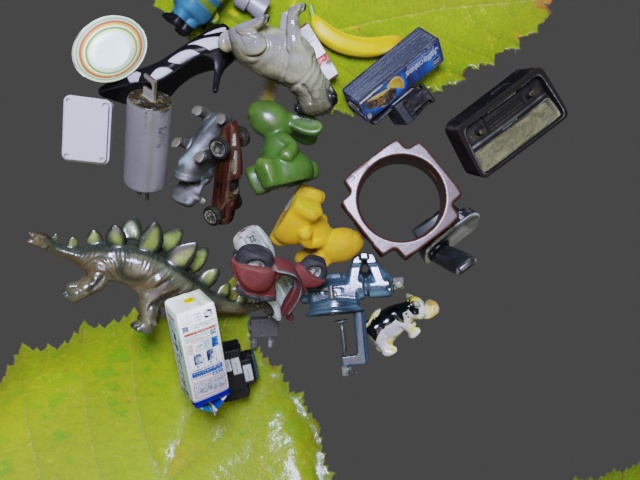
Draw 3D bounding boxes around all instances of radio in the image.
[{"bbox_3d":[0.384,-0.247,1.119,0.229,0.073,0.131,-37,108,-3],"label":"radio"}]

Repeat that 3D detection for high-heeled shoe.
[{"bbox_3d":[-0.271,-0.320,0.961,0.249,0.086,0.145,-1,72,2],"label":"high-heeled shoe"}]

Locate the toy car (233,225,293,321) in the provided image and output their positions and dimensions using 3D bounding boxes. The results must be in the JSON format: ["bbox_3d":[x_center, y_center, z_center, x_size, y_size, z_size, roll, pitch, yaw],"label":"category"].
[{"bbox_3d":[-0.106,0.067,1.069,0.073,0.056,0.201,-41,111,-42],"label":"toy car"}]

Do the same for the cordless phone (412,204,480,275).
[{"bbox_3d":[0.284,0.002,1.094,0.146,0.184,0.088,-36,109,-3],"label":"cordless phone"}]

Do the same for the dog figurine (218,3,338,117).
[{"bbox_3d":[-0.070,-0.293,0.943,0.172,0.121,0.190,-17,109,2],"label":"dog figurine"}]

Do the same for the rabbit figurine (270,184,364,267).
[{"bbox_3d":[-0.002,-0.003,1.057,0.173,0.122,0.162,25,104,-13],"label":"rabbit figurine"}]

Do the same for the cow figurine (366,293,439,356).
[{"bbox_3d":[0.174,0.168,1.172,0.167,0.068,0.098,-38,103,-3],"label":"cow figurine"}]

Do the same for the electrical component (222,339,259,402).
[{"bbox_3d":[-0.197,0.273,1.112,0.134,0.058,0.114,-11,107,-11],"label":"electrical component"}]

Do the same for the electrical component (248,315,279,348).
[{"bbox_3d":[-0.119,0.182,1.127,0.063,0.021,0.094,0,103,-13],"label":"electrical component"}]

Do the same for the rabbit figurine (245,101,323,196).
[{"bbox_3d":[-0.072,-0.186,1.008,0.159,0.121,0.170,-17,91,-12],"label":"rabbit figurine"}]

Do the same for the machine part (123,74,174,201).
[{"bbox_3d":[-0.301,-0.170,0.939,0.079,0.079,0.243,8,128,-15],"label":"machine part"}]

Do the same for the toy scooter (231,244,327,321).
[{"bbox_3d":[-0.082,0.085,1.003,0.184,0.075,0.135,10,109,-15],"label":"toy scooter"}]

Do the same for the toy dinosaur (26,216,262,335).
[{"bbox_3d":[-0.304,0.075,1.018,0.471,0.105,0.198,29,91,-29],"label":"toy dinosaur"}]

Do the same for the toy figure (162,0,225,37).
[{"bbox_3d":[-0.194,-0.437,0.932,0.089,0.082,0.180,34,90,17],"label":"toy figure"}]

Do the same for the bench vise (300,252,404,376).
[{"bbox_3d":[0.068,0.152,1.098,0.224,0.129,0.240,-4,79,-5],"label":"bench vise"}]

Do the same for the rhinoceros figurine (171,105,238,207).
[{"bbox_3d":[-0.219,-0.153,0.987,0.073,0.112,0.190,22,82,12],"label":"rhinoceros figurine"}]

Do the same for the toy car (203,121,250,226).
[{"bbox_3d":[-0.167,-0.117,0.982,0.053,0.089,0.202,24,122,15],"label":"toy car"}]

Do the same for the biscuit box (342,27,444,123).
[{"bbox_3d":[0.143,-0.321,1.043,0.203,0.063,0.059,-39,144,-2],"label":"biscuit box"}]

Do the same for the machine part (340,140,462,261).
[{"bbox_3d":[0.159,-0.077,1.065,0.201,0.087,0.201,-38,83,2],"label":"machine part"}]

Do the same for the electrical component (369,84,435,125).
[{"bbox_3d":[0.160,-0.255,1.064,0.119,0.075,0.047,-42,108,-5],"label":"electrical component"}]
